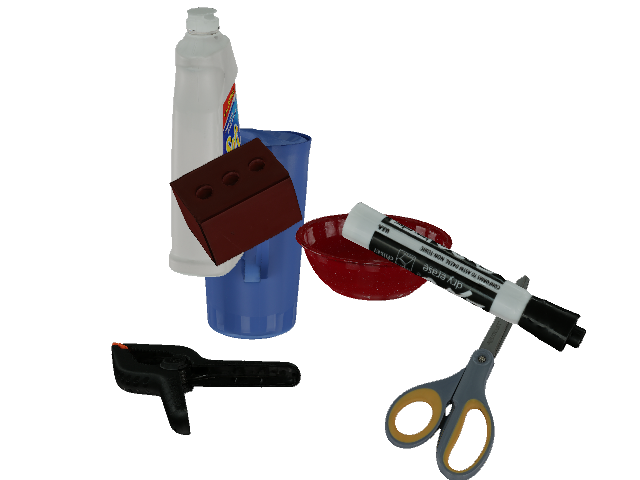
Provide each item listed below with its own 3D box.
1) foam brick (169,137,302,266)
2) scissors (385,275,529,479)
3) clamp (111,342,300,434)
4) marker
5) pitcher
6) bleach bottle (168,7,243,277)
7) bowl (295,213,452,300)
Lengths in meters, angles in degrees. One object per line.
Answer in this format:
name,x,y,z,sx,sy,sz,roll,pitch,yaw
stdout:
foam brick,-0.061,-0.029,0.792,0.078,0.051,0.053,-29,49,-13
scissors,0.113,0.104,0.881,0.096,0.201,0.016,7,-38,13
clamp,-0.149,0.141,1.084,0.210,0.036,0.164,9,17,33
marker,0.066,0.017,0.494,0.121,0.020,0.020,28,8,16
pitcher,-0.080,-0.008,1.263,0.145,0.243,0.148,13,18,38
bleach bottle,-0.112,-0.097,1.041,0.068,0.251,0.102,6,26,13
bowl,0.054,0.021,1.105,0.162,0.055,0.162,1,18,-1
